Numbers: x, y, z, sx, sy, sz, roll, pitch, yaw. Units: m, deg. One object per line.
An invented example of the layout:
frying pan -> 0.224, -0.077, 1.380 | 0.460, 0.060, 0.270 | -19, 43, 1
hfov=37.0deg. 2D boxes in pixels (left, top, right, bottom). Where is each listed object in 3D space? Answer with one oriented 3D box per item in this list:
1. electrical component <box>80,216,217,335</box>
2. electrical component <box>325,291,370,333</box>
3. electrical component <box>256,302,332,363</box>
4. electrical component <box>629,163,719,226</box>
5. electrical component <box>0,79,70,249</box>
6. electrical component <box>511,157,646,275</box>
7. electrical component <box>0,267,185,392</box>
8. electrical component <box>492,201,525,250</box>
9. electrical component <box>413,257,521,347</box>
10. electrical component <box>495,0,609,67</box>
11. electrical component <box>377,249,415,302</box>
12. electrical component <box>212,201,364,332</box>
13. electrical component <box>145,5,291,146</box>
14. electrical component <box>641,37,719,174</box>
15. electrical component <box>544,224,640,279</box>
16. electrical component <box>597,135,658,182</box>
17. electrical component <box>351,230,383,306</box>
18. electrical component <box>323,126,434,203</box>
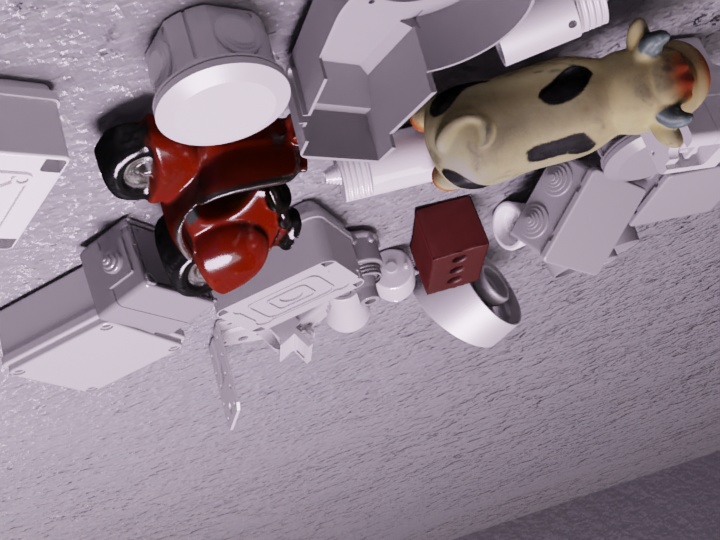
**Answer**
electrical component -> -0.168, 0.007, 0.817 | 0.061, 0.061, 0.096 | -34, 153, 21
electrical component -> -0.014, 0.026, 1.007 | 0.044, 0.044, 0.065 | -16, 152, -4
electrical component -> -0.064, 0.039, 0.960 | 0.064, 0.081, 0.042 | -42, 165, -20
electrical component -> 0.287, -0.087, 0.962 | 0.100, 0.048, 0.099 | -11, 156, -16
electrical component -> -0.241, -0.061, 0.625 | 0.109, 0.056, 0.109 | 1, 150, -39
electrical component -> 0.187, -0.050, 0.929 | 0.100, 0.048, 0.099 | 12, 111, -46
electrical component -> -0.221, 0.049, 0.886 | 0.109, 0.056, 0.109 | -26, 156, 18
electrical component -> 0.159, -0.044, 0.979 | 0.065, 0.044, 0.044 | -9, 156, -32
electrical component -> 0.105, 0.028, 1.031 | 0.064, 0.099, 0.099 | -38, 151, 26
electrical component -> 0.122, -0.164, 0.678 | 0.081, 0.043, 0.043 | -21, 157, 6
electrical component -> 0.032, 0.010, 1.005 | 0.040, 0.040, 0.078 | -18, 158, -1
electrical component -> -0.064, -0.002, 0.886 | 0.113, 0.057, 0.078 | -25, 156, 15
electrical component -> -0.085, -0.112, 0.631 | 0.080, 0.051, 0.080 | -15, 157, -7
electrical component -> 0.240, -0.122, 0.797 | 0.056, 0.089, 0.050 | -9, 155, -20
electrical component -> 0.219, -0.033, 1.045 | 0.099, 0.064, 0.099 | -22, 170, -4
electrical component -> 0.227, -0.110, 0.865 | 0.080, 0.051, 0.080 | -15, 157, -7
electrical component -> 0.000, 0.000, 0.930 | 0.048, 0.062, 0.048 | -15, 157, -7
electrical component -> 0.013, -0.077, 0.791 | 0.081, 0.043, 0.043 | -14, 157, -9
